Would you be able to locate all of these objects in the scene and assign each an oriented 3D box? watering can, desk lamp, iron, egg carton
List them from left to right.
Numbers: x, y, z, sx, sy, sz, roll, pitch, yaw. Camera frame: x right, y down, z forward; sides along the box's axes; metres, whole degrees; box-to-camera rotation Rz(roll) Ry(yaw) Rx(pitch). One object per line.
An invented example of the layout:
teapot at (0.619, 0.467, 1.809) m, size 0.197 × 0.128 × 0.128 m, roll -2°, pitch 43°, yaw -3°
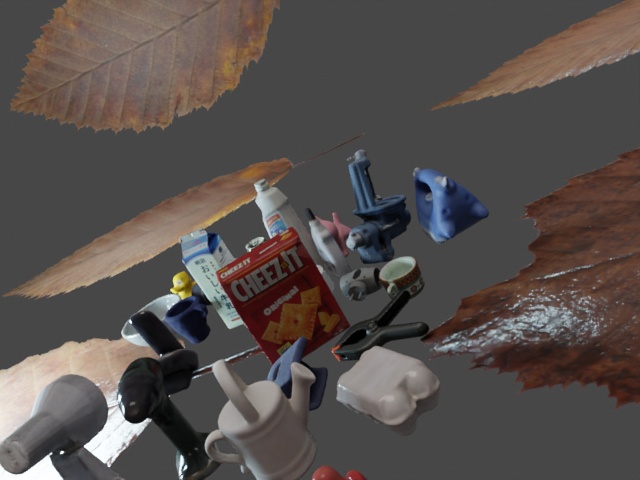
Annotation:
desk lamp at (-0.406, 0.353, 0.925) m, size 0.117 × 0.214 × 0.203 m, roll -24°, pitch 22°, yaw 14°
watering can at (-0.085, 0.240, 0.805) m, size 0.173 × 0.194 × 0.100 m, roll -41°, pitch 24°, yaw -27°
egg carton at (0.096, 0.212, 0.816) m, size 0.107 × 0.069 × 0.149 m, roll -40°, pitch 24°, yaw -26°
iron at (0.246, -0.095, 1.220) m, size 0.118 × 0.142 × 0.257 m, roll -30°, pitch 21°, yaw -3°

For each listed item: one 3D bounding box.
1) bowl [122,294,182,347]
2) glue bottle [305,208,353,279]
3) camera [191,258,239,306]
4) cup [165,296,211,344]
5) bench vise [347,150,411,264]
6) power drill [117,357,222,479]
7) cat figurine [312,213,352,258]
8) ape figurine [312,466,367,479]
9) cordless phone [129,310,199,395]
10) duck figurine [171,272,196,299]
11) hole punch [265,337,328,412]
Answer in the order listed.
bowl at (-0.400, 0.212, 1.425) m, size 0.167 × 0.075 × 0.167 m, roll -25°, pitch 22°, yaw 11°
glue bottle at (0.011, 0.004, 1.243) m, size 0.037 × 0.173 × 0.078 m, roll -35°, pitch 22°, yaw -14°
camera at (-0.253, 0.108, 1.438) m, size 0.136 × 0.101 × 0.143 m, roll -12°, pitch 27°, yaw 37°
cup at (-0.283, 0.187, 1.308) m, size 0.117 × 0.095 × 0.092 m, roll -13°, pitch 27°, yaw 35°
bench vise at (0.114, -0.072, 1.224) m, size 0.121 × 0.220 × 0.207 m, roll -19°, pitch 24°, yaw 24°
power drill at (-0.241, 0.279, 0.892) m, size 0.076 × 0.209 × 0.229 m, roll -34°, pitch 22°, yaw -12°
cat figurine at (0.025, -0.016, 1.347) m, size 0.067 × 0.118 × 0.128 m, roll -14°, pitch 26°, yaw 33°
ape figurine at (0.022, 0.302, 0.675) m, size 0.078 × 0.092 × 0.076 m, roll -33°, pitch 22°, yaw -10°
cordless phone at (-0.350, 0.230, 1.170) m, size 0.147 × 0.185 × 0.094 m, roll -27°, pitch 22°, yaw 6°
duck figurine at (-0.359, 0.124, 1.553) m, size 0.077 × 0.086 × 0.105 m, roll -5°, pitch 32°, yaw 46°
hole punch at (-0.052, 0.227, 0.935) m, size 0.101 × 0.091 × 0.108 m, roll -21°, pitch 23°, yaw 19°
